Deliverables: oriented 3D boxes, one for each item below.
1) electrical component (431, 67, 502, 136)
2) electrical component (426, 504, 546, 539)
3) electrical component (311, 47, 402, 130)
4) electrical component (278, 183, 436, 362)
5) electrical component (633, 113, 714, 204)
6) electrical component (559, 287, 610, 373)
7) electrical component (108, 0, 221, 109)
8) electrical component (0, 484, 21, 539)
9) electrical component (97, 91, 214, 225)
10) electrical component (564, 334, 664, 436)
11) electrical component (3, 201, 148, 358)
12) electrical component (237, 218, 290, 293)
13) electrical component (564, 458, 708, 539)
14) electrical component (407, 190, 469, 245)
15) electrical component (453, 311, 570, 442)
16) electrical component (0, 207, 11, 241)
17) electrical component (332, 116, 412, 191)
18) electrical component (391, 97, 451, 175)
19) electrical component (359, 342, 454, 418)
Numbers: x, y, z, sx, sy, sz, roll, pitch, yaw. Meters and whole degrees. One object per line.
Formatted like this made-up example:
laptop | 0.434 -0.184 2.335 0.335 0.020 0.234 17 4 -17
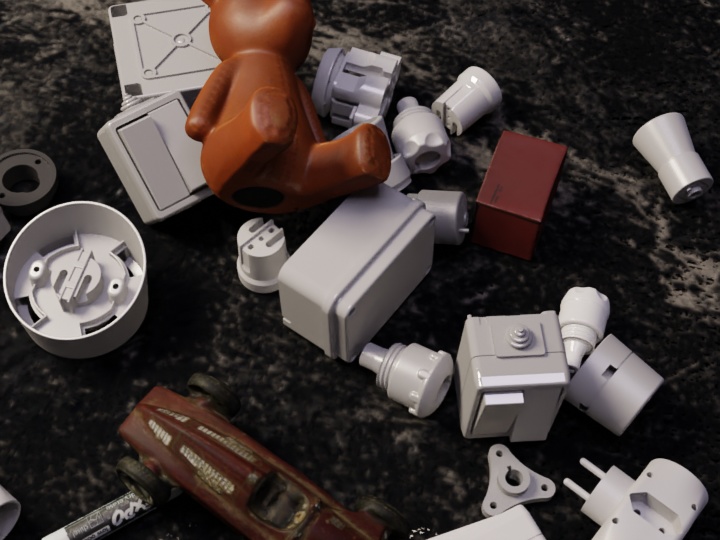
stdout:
electrical component | 0.087 -0.137 0.879 0.040 0.040 0.046 41 70 22
electrical component | 0.067 0.190 0.652 0.096 0.061 0.061 -22 61 -16
electrical component | -0.005 -0.146 0.871 0.057 0.058 0.078 17 58 6
electrical component | 0.000 0.000 0.764 0.057 0.078 0.113 31 61 20
electrical component | 0.250 -0.086 0.851 0.044 0.044 0.065 -16 64 -12
electrical component | 0.157 0.044 0.766 0.035 0.035 0.061 16 60 8
electrical component | -0.144 -0.169 0.880 0.109 0.056 0.108 -11 58 -9
electrical component | -0.269 0.152 0.674 0.077 0.044 0.079 34 62 18
electrical component | -0.150 -0.089 0.800 0.062 0.061 0.096 -30 100 -19
electrical component | 0.173 0.079 0.733 0.047 0.055 0.055 39 64 17
electrical component | -0.197 0.010 0.758 0.099 0.064 0.099 1 57 -1
electrical component | -0.071 -0.011 0.787 0.040 0.046 0.040 0 57 0
electrical component | 0.169 0.152 0.691 0.079 0.043 0.077 36 63 20
electrical component | 0.047 -0.041 0.814 0.078 0.040 0.040 4 56 17
electrical component | 0.100 0.071 0.710 0.062 0.096 0.061 -3 58 -4
electrical component | -0.307 -0.035 0.764 0.048 0.099 0.099 21 58 26
electrical component | 0.009 -0.084 0.825 0.045 0.045 0.055 -33 104 -21
electrical component | 0.046 -0.110 0.857 0.043 0.043 0.062 -11 56 -9
electrical component | 0.030 0.070 0.740 0.062 0.048 0.048 23 59 21
